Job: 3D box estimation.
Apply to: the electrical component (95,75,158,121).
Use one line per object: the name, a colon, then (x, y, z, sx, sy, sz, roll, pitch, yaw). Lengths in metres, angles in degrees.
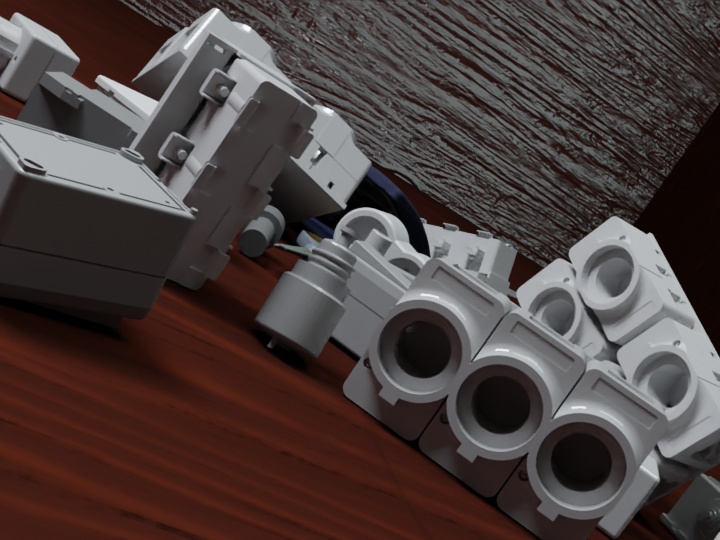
electrical component: (-0.147, -0.087, 0.774, 0.100, 0.048, 0.100, 38, 9, 26)

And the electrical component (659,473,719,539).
electrical component: (0.278, 0.199, 0.770, 0.100, 0.048, 0.099, 31, 9, -23)

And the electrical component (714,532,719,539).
electrical component: (0.253, 0.192, 0.658, 0.062, 0.061, 0.096, 33, 8, -7)

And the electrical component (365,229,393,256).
electrical component: (0.000, 0.000, 0.790, 0.048, 0.062, 0.048, 33, 7, -5)

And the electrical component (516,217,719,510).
electrical component: (0.195, 0.064, 0.791, 0.060, 0.105, 0.186, 23, 38, -41)

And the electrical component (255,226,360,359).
electrical component: (-0.025, 0.012, 0.588, 0.040, 0.078, 0.040, 31, -7, 4)

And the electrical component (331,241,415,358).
electrical component: (0.006, 0.020, 0.699, 0.096, 0.061, 0.062, 36, 8, 14)

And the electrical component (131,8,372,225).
electrical component: (-0.089, -0.128, 0.917, 0.186, 0.060, 0.105, 43, -26, -21)

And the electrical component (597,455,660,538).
electrical component: (0.145, 0.123, 0.686, 0.077, 0.047, 0.066, 36, 8, 11)

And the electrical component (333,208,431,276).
electrical component: (0.041, 0.012, 0.849, 0.138, 0.052, 0.074, 50, 12, 13)

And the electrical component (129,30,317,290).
electrical component: (-0.081, -0.055, 0.585, 0.079, 0.121, 0.063, 27, 13, -40)

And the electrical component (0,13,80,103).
electrical component: (-0.255, -0.159, 0.779, 0.077, 0.047, 0.066, 27, 10, -38)

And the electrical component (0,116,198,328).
electrical component: (-0.127, -0.020, 0.431, 0.096, 0.061, 0.062, 14, 20, -45)

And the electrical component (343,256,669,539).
electrical component: (0.078, 0.070, 0.582, 0.150, 0.089, 0.062, 35, 8, 10)

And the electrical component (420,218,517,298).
electrical component: (0.091, -0.009, 1.069, 0.121, 0.063, 0.079, 15, -6, 39)
